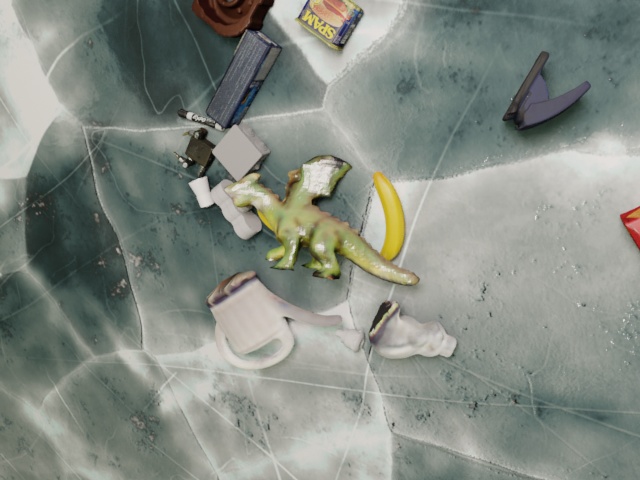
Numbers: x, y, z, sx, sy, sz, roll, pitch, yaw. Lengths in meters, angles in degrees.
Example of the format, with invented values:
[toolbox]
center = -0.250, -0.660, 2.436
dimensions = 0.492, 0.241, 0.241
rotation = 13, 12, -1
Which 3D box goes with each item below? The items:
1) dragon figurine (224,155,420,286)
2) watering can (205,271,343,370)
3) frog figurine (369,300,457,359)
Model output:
[dragon figurine]
center = 0.003, -0.052, 1.024
dimensions = 0.410, 0.122, 0.243
rotation = 7, 89, 11
[watering can]
center = -0.126, 0.167, 1.159
dimensions = 0.343, 0.105, 0.224
rotation = -32, 91, 29
[frog figurine]
center = 0.182, 0.201, 1.030
dimensions = 0.159, 0.125, 0.135
rotation = 36, 151, 0
